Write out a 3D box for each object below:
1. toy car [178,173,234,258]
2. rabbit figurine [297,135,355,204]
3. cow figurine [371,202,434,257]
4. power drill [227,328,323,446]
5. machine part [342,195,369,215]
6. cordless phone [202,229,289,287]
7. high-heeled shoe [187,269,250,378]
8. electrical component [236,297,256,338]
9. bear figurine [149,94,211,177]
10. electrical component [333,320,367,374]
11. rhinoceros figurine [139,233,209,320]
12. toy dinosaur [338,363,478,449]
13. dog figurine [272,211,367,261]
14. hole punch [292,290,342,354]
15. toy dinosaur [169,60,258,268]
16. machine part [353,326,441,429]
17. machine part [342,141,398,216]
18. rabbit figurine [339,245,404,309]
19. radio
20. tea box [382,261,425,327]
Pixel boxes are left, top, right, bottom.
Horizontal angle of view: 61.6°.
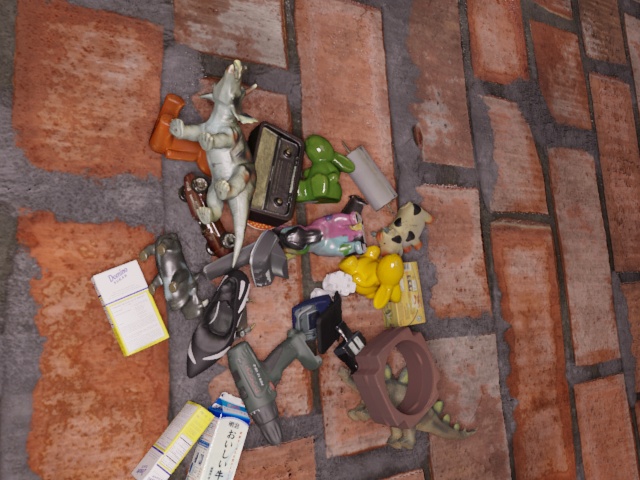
[{"bbox_3d":[-0.255,-0.050,1.191,0.053,0.089,0.202,-32,99,-36],"label":"toy car"},{"bbox_3d":[0.013,-0.182,1.358,0.159,0.121,0.170,1,84,-38],"label":"rabbit figurine"},{"bbox_3d":[0.223,-0.025,1.478,0.127,0.085,0.195,42,60,-16],"label":"cow figurine"},{"bbox_3d":[-0.093,0.310,1.207,0.207,0.086,0.232,-30,84,-35],"label":"power drill"},{"bbox_3d":[0.072,-0.062,1.421,0.084,0.039,0.139,41,65,-12],"label":"machine part"},{"bbox_3d":[-0.168,0.065,1.214,0.184,0.146,0.089,-23,63,-13],"label":"cordless phone"},{"bbox_3d":[-0.217,0.178,1.121,0.086,0.145,0.248,25,79,0],"label":"high-heeled shoe"},{"bbox_3d":[-0.188,0.170,1.217,0.078,0.045,0.102,7,77,-31],"label":"electrical component"},{"bbox_3d":[-0.272,-0.213,1.191,0.196,0.132,0.120,21,43,-20],"label":"bear figurine"},{"bbox_3d":[0.072,0.255,1.298,0.119,0.048,0.075,49,51,-2],"label":"electrical component"},{"bbox_3d":[-0.305,0.081,1.137,0.190,0.073,0.112,69,23,-5],"label":"rhinoceros figurine"},{"bbox_3d":[0.228,0.433,1.384,0.471,0.105,0.198,38,64,-19],"label":"toy dinosaur"},{"bbox_3d":[-0.003,-0.004,1.320,0.219,0.191,0.108,-7,87,10],"label":"dog figurine"},{"bbox_3d":[-0.005,0.196,1.291,0.116,0.092,0.142,-34,126,-50],"label":"hole punch"},{"bbox_3d":[-0.189,-0.162,1.136,0.192,0.131,0.404,-34,121,-50],"label":"toy dinosaur"},{"bbox_3d":[0.183,0.323,1.274,0.201,0.087,0.200,-32,101,-42],"label":"machine part"},{"bbox_3d":[0.131,-0.164,1.438,0.079,0.079,0.243,-38,91,-30],"label":"machine part"},{"bbox_3d":[0.146,0.091,1.360,0.122,0.173,0.162,-10,82,-36],"label":"rabbit figurine"},{"bbox_3d":[-0.117,-0.151,1.278,0.131,0.073,0.229,19,69,-27],"label":"radio"},{"bbox_3d":[0.219,0.147,1.453,0.098,0.068,0.169,-2,83,-31],"label":"tea box"}]
